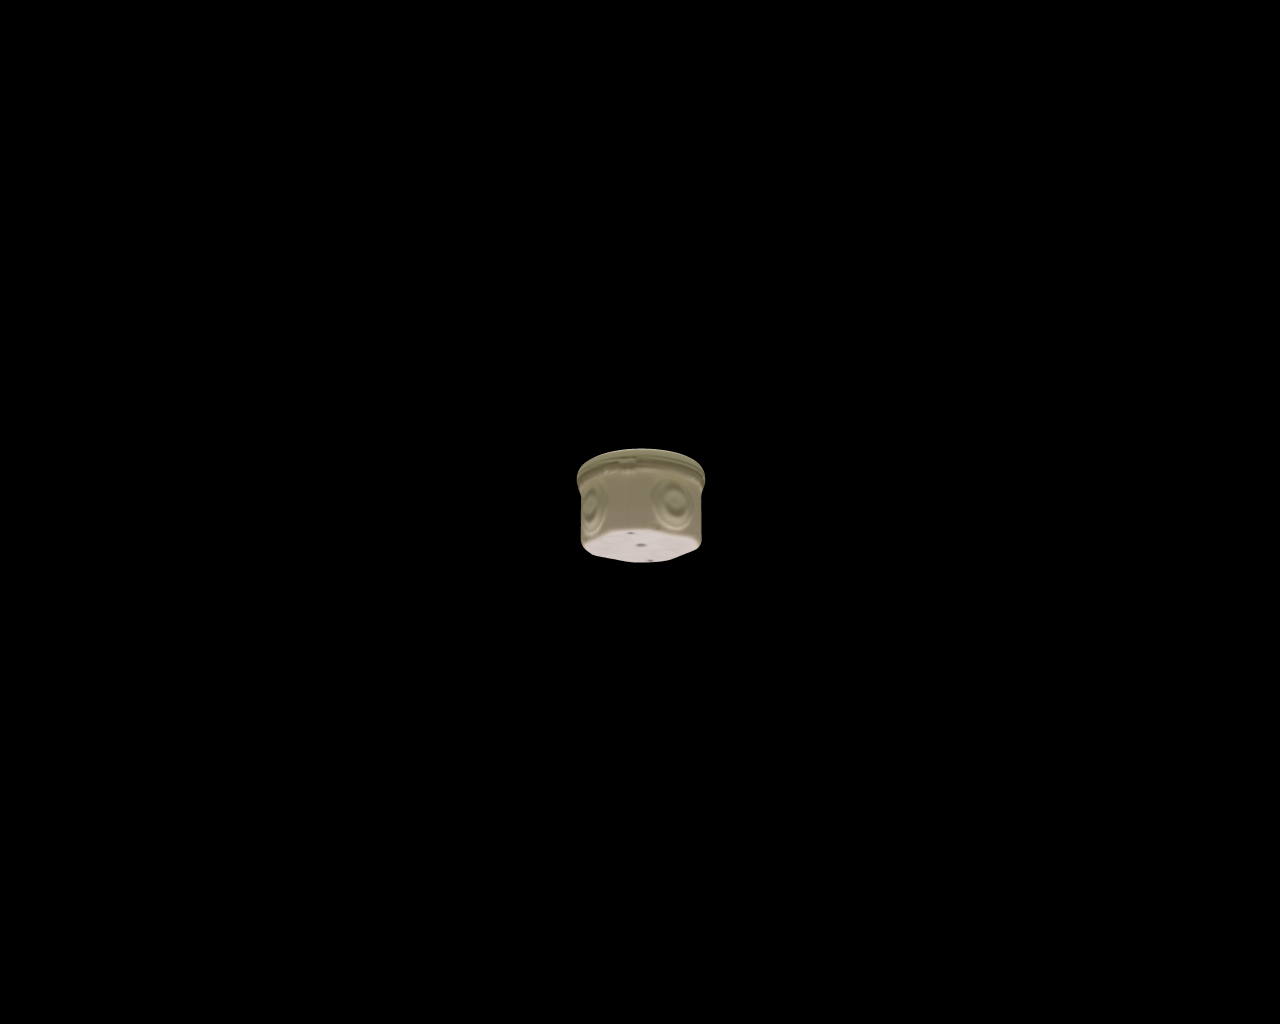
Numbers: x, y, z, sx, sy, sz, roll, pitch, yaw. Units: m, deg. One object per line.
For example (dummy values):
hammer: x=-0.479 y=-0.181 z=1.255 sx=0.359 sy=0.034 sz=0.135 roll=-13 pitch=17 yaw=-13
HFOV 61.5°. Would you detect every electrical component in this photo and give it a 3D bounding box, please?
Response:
electrical component: x=0.001 y=-0.003 z=0.650 sx=0.080 sy=0.051 sz=0.080 roll=0 pitch=-19 yaw=0
